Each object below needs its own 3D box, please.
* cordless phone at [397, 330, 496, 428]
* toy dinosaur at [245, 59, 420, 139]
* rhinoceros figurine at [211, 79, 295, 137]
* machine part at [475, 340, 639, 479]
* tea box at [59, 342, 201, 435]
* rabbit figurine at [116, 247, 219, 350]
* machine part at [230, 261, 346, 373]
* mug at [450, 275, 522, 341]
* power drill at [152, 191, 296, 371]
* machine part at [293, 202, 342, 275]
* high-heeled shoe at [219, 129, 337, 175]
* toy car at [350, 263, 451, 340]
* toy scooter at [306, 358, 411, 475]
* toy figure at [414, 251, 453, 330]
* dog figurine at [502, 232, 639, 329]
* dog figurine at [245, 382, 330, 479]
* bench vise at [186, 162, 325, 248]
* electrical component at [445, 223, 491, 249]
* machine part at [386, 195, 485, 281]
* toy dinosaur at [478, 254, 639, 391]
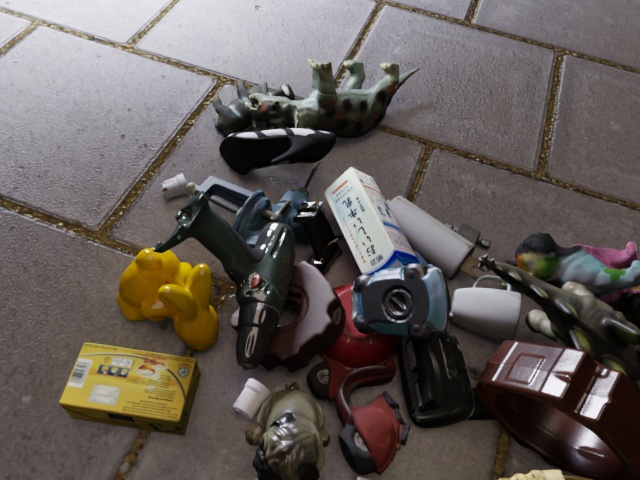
[{"bbox_3d":[0.221,0.212,0.836,0.184,0.088,0.147,5,52,-16],"label":"cordless phone"},{"bbox_3d":[0.056,-0.279,1.131,0.405,0.192,0.131,-7,26,-28],"label":"toy dinosaur"},{"bbox_3d":[-0.142,-0.286,1.150,0.190,0.073,0.112,-34,63,-26],"label":"rhinoceros figurine"},{"bbox_3d":[0.331,0.229,0.722,0.087,0.201,0.201,-47,108,-23],"label":"machine part"},{"bbox_3d":[-0.269,0.214,0.778,0.170,0.068,0.098,10,54,0],"label":"tea box"},{"bbox_3d":[-0.217,0.092,0.839,0.173,0.162,0.122,50,50,6],"label":"rabbit figurine"},{"bbox_3d":[-0.051,0.115,0.844,0.179,0.056,0.179,-9,55,13],"label":"machine part"},{"bbox_3d":[0.276,0.108,0.901,0.107,0.080,0.109,9,67,11],"label":"mug"},{"bbox_3d":[-0.129,0.042,0.770,0.207,0.086,0.232,36,52,-18],"label":"power drill"},{"bbox_3d":[-0.002,-0.003,0.925,0.039,0.138,0.084,19,53,40],"label":"machine part"},{"bbox_3d":[-0.087,-0.185,1.039,0.145,0.086,0.249,-30,32,-29],"label":"high-heeled shoe"},{"bbox_3d":[0.130,0.096,0.811,0.162,0.103,0.109,-11,77,35],"label":"toy car"},{"bbox_3d":[0.074,0.241,0.791,0.135,0.075,0.184,-19,54,-18],"label":"toy scooter"},{"bbox_3d":[0.179,0.092,0.918,0.057,0.064,0.154,12,48,-46],"label":"toy figure"},{"bbox_3d":[0.435,0.074,0.933,0.219,0.191,0.108,-3,29,28],"label":"dog figurine"},{"bbox_3d":[-0.037,0.243,0.706,0.121,0.190,0.172,-7,54,-11],"label":"dog figurine"},{"bbox_3d":[-0.119,-0.058,0.962,0.241,0.128,0.224,25,53,7],"label":"bench vise"},{"bbox_3d":[0.273,0.003,1.014,0.094,0.021,0.063,25,56,11],"label":"electrical component"},{"bbox_3d":[0.191,-0.005,0.978,0.243,0.079,0.079,36,59,18],"label":"machine part"},{"bbox_3d":[0.396,0.134,0.776,0.471,0.199,0.105,30,98,-8],"label":"toy dinosaur"}]
